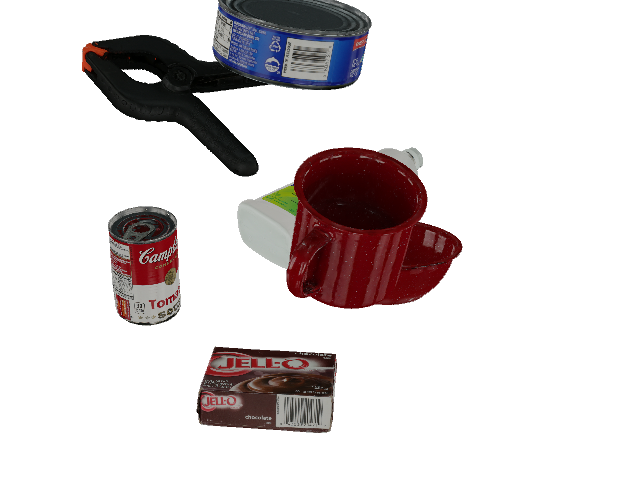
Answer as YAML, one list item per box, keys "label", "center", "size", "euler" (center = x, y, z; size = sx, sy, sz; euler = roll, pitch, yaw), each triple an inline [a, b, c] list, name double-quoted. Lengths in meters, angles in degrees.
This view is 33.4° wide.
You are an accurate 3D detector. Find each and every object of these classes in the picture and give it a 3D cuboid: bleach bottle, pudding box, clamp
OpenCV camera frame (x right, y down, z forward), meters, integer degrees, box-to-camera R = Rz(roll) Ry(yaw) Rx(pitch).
- label: "bleach bottle"
  center: [0.025, -0.056, 1.304]
  size: [0.250, 0.068, 0.103]
  euler: [-31, 45, -33]
- label: "pudding box"
  center: [-0.043, 0.126, 0.915]
  size: [0.113, 0.039, 0.090]
  euler: [5, 18, 1]
- label: "clamp"
  center: [-0.109, -0.132, 0.886]
  size: [0.171, 0.120, 0.039]
  euler: [27, -39, -2]

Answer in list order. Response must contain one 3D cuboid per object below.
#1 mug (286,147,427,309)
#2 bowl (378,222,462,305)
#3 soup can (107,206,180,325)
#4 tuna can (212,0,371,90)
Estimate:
- label: "mug"
  center: [0.016, 0.000, 0.749]
  size: [0.093, 0.081, 0.117]
  euler: [29, 45, 19]
- label: "bowl"
  center: [0.064, 0.025, 1.099]
  size: [0.162, 0.055, 0.162]
  euler: [1, 18, -1]
- label: "soup can"
  center: [-0.177, 0.026, 1.078]
  size: [0.068, 0.102, 0.068]
  euler: [1, 32, -1]
- label: "tuna can"
  center: [-0.017, -0.113, 0.594]
  size: [0.086, 0.034, 0.086]
  euler: [9, 25, -4]
